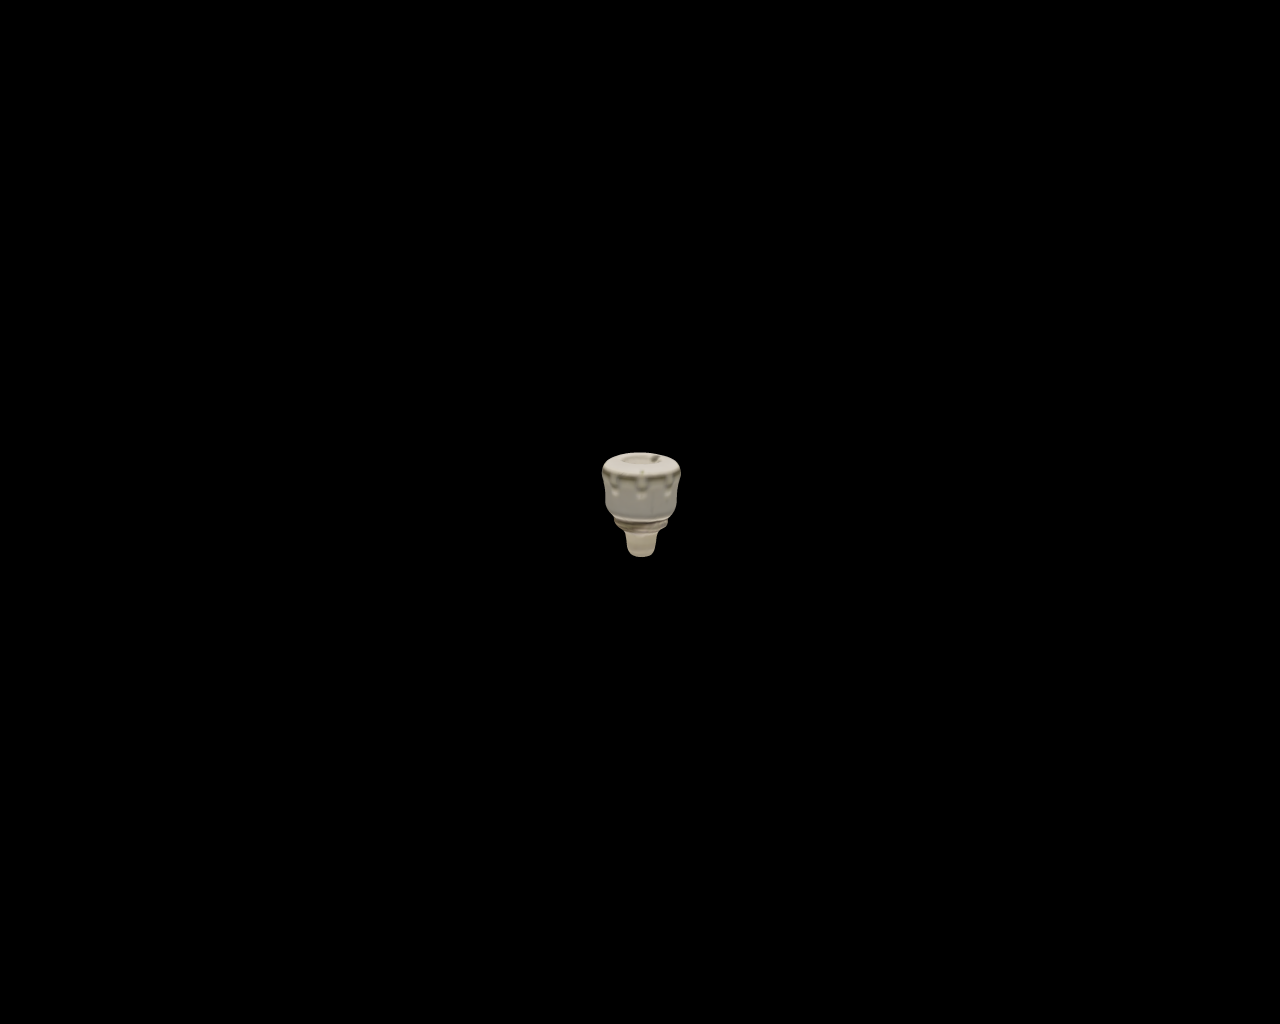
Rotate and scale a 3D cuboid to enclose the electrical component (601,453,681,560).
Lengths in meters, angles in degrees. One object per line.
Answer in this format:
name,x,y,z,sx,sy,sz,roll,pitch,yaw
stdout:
electrical component,0.001,-0.003,0.650,0.048,0.062,0.048,0,16,0
